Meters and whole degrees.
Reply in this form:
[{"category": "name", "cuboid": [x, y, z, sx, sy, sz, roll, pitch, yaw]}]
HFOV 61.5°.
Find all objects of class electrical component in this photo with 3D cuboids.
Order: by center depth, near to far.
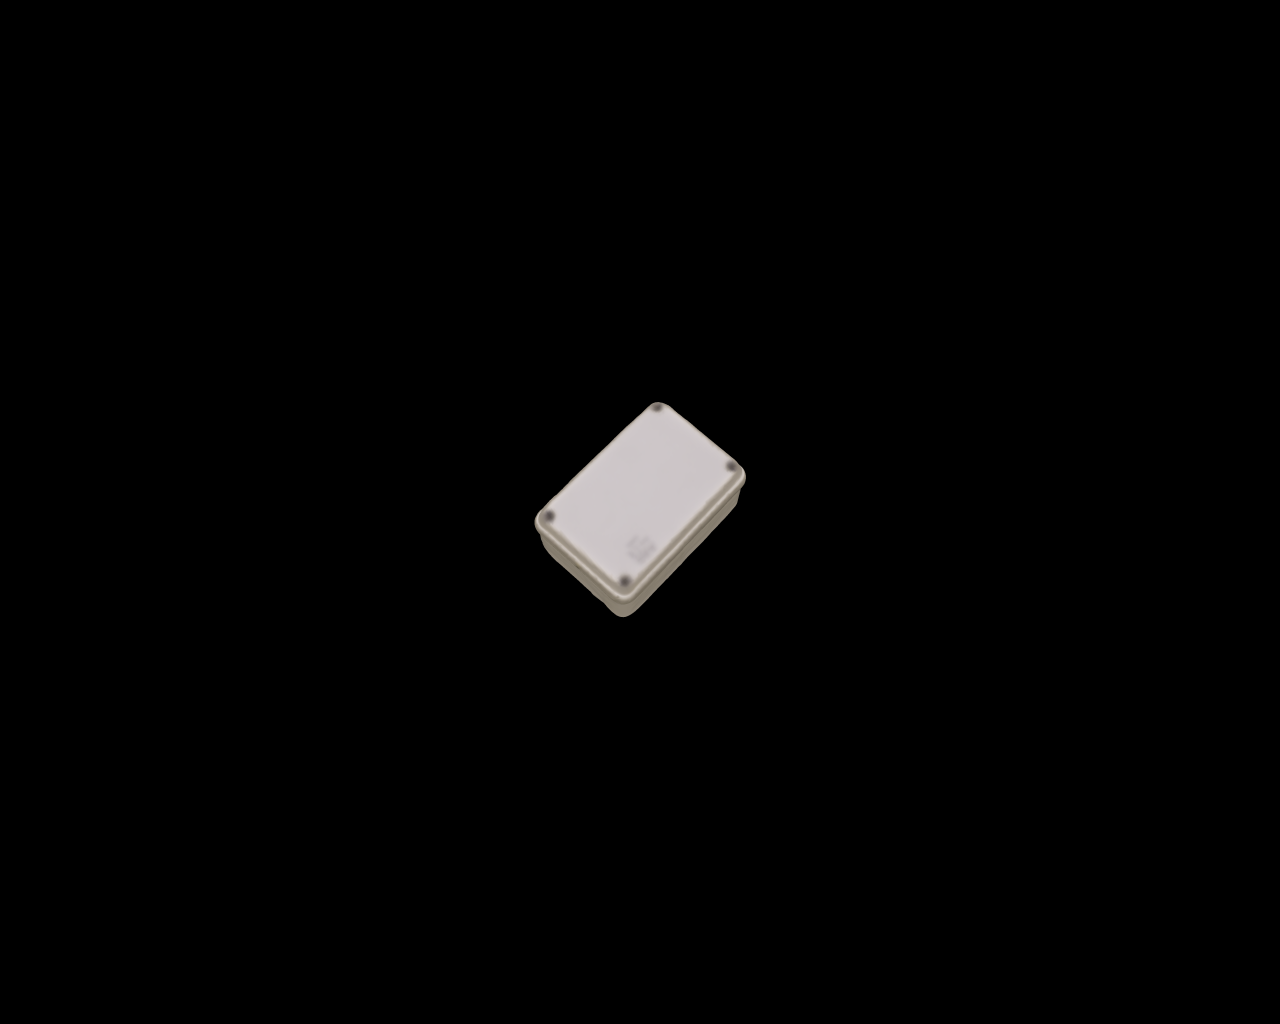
[{"category": "electrical component", "cuboid": [0.001, -0.003, 0.650, 0.078, 0.113, 0.057, 41, -15, 14]}]
